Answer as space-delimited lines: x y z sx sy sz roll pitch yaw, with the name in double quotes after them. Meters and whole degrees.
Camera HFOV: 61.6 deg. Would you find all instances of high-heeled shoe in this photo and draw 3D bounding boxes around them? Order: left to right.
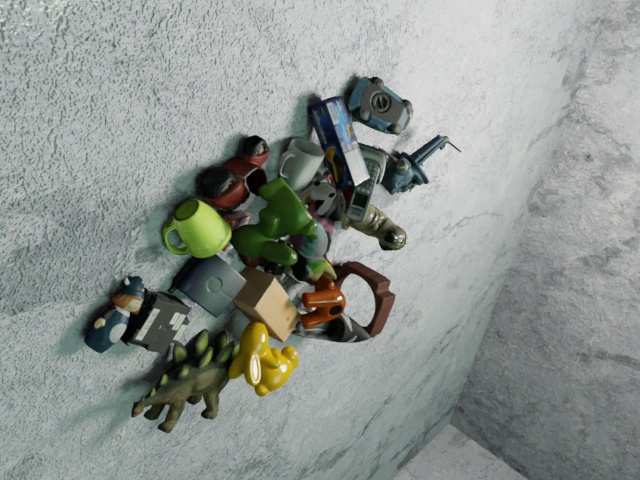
0.008 0.242 1.471 0.145 0.249 0.086 -11 111 -75 "high-heeled shoe"

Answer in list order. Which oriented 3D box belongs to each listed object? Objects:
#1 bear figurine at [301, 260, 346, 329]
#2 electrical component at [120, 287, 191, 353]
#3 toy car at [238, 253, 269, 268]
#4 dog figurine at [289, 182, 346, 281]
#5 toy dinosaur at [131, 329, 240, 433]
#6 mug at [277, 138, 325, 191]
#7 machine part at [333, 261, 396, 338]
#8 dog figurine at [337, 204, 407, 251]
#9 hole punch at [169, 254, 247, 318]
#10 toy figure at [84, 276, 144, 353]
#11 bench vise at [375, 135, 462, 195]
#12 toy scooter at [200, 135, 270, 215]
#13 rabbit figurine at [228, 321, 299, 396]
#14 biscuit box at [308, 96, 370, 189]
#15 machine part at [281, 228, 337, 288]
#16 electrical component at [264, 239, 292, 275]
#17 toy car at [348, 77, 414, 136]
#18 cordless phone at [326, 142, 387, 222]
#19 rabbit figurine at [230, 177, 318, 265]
-0.011 0.118 1.418 0.132 0.196 0.120 -12 136 -18 "bear figurine"
-0.333 0.167 1.101 0.115 0.058 0.134 -56 148 -2 "electrical component"
-0.114 -0.023 1.253 0.202 0.053 0.089 -57 145 -2 "toy car"
-0.003 -0.004 1.261 0.191 0.109 0.219 -46 140 -23 "dog figurine"
-0.267 0.317 1.270 0.471 0.105 0.198 -4 115 -65 "toy dinosaur"
-0.052 -0.161 1.202 0.109 0.081 0.107 -22 143 -49 "mug"
0.107 0.176 1.569 0.087 0.201 0.201 -3 117 -55 "machine part"
0.136 -0.054 1.439 0.172 0.191 0.121 20 98 -55 "dog figurine"
-0.235 0.089 1.148 0.142 0.092 0.115 -50 143 -9 "hole punch"
-0.381 0.139 1.019 0.154 0.058 0.064 -55 -174 -10 "toy figure"
0.274 -0.224 1.537 0.240 0.129 0.223 -40 154 1 "bench vise"
-0.160 -0.114 1.100 0.184 0.075 0.135 -49 148 -25 "toy scooter"
-0.152 0.280 1.298 0.162 0.122 0.173 -43 130 -42 "rabbit figurine"
0.043 -0.219 1.218 0.059 0.063 0.202 -31 106 -39 "biscuit box"
-0.033 0.024 1.376 0.243 0.079 0.079 -57 147 -5 "machine part"
-0.099 0.043 1.311 0.045 0.078 0.102 13 108 -36 "electrical component"
0.141 -0.318 1.310 0.109 0.161 0.103 -65 -168 -4 "toy car"
0.074 -0.145 1.310 0.088 0.147 0.184 2 105 -82 "cordless phone"
-0.098 -0.018 1.111 0.170 0.159 0.121 -36 171 4 "rabbit figurine"
